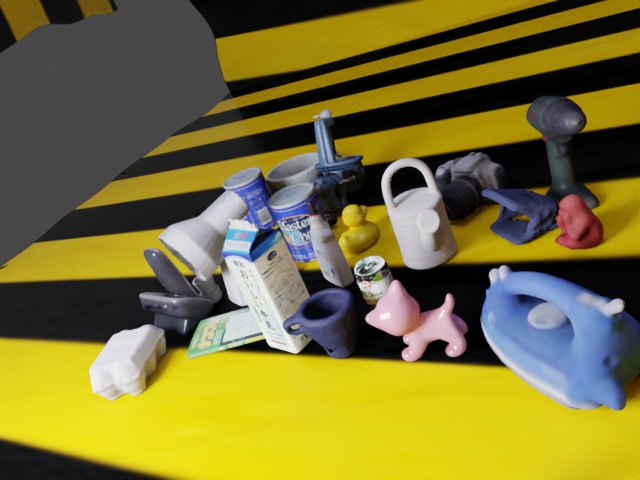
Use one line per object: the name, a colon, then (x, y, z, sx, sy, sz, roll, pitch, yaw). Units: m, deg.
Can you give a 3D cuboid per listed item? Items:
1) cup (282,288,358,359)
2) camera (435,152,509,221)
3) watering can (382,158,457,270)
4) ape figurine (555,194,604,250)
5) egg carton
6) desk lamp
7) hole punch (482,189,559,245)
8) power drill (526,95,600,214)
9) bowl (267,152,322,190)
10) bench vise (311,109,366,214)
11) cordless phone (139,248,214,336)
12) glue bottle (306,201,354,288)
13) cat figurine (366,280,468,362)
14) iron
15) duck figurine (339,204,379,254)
cup: (0.010, 0.140, 0.881, 0.117, 0.095, 0.091, -21, 26, 3)
camera: (0.279, -0.108, 1.141, 0.137, 0.101, 0.142, -37, 29, -28)
watering can: (0.174, -0.052, 1.007, 0.101, 0.194, 0.172, -31, 27, -17)
ape figurine: (0.402, -0.031, 0.904, 0.076, 0.092, 0.078, -5, 30, 31)
egg carton: (-0.346, 0.219, 1.041, 0.107, 0.069, 0.150, -15, 26, 15)
desk lamp: (-0.182, 0.023, 1.123, 0.204, 0.214, 0.117, -35, 28, -24)
hole punch: (0.350, -0.059, 1.000, 0.101, 0.091, 0.108, -26, 26, -8)
power drill: (0.421, -0.154, 0.992, 0.075, 0.209, 0.229, -17, 26, 11)
bowl: (-0.057, -0.171, 1.564, 0.167, 0.075, 0.167, -18, 26, 9)
bench vise: (0.032, -0.185, 1.350, 0.121, 0.220, 0.207, -12, 27, 20)
cordless phone: (-0.307, 0.087, 1.131, 0.147, 0.185, 0.094, -1, 33, 37)
glue bottle: (0.010, 0.004, 1.055, 0.037, 0.173, 0.078, -32, 27, -19)
cat figurine: (0.135, 0.109, 0.814, 0.127, 0.118, 0.067, -13, 27, 18)
iron: (0.276, 0.094, 0.704, 0.119, 0.142, 0.257, -32, 27, -19)
duck figurine: (0.070, -0.029, 1.172, 0.077, 0.086, 0.105, 4, 36, 43)
